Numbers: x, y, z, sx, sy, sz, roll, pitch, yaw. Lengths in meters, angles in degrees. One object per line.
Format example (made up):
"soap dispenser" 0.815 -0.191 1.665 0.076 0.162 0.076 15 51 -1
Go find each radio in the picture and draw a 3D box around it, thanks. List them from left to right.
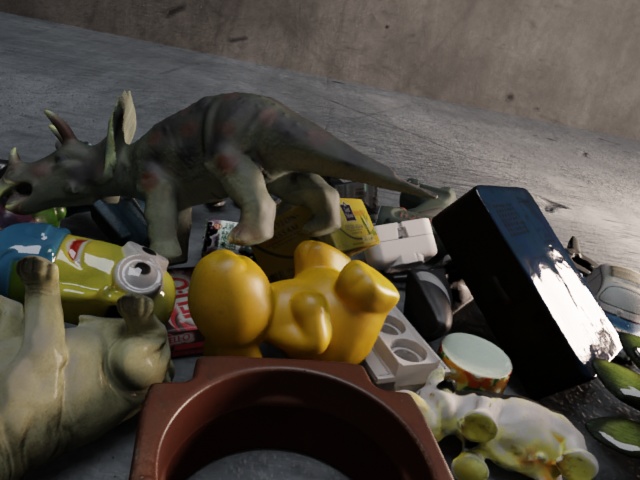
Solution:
"radio" 0.237 0.048 0.612 0.131 0.073 0.229 -8 66 -45

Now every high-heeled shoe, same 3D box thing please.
"high-heeled shoe" 0.169 0.066 0.637 0.145 0.086 0.249 -1 11 -1

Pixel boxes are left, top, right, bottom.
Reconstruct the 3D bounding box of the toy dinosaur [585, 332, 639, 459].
"toy dinosaur" 0.355 0.152 0.475 0.199 0.105 0.471 42 35 18

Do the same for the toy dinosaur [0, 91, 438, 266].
"toy dinosaur" -0.103 -0.080 0.535 0.405 0.192 0.131 -12 -1 12

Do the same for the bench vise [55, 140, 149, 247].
"bench vise" -0.233 -0.079 0.716 0.224 0.128 0.240 35 45 29

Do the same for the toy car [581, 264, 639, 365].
"toy car" 0.379 0.084 0.703 0.109 0.102 0.161 21 24 19

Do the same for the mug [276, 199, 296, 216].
"mug" -0.018 -0.034 0.795 0.110 0.080 0.107 7 15 1

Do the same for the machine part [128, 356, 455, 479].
"machine part" -0.019 0.170 0.344 0.201 0.087 0.202 6 27 -14

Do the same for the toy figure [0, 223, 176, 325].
"toy figure" -0.215 0.034 0.462 0.180 0.089 0.082 10 52 -11

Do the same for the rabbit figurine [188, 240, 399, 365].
"rabbit figurine" -0.044 0.065 0.474 0.173 0.162 0.122 22 13 -41

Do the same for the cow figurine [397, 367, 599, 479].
"cow figurine" 0.139 0.158 0.466 0.167 0.068 0.098 20 20 8

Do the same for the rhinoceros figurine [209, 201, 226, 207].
"rhinoceros figurine" -0.208 -0.112 0.891 0.112 0.073 0.191 9 20 -35

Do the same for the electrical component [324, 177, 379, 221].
"electrical component" 0.050 -0.069 0.813 0.075 0.047 0.119 -10 25 -11

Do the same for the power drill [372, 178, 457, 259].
"power drill" 0.142 -0.043 0.892 0.232 0.085 0.207 16 20 18

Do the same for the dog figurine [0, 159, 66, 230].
"dog figurine" -0.346 0.009 0.519 0.191 0.108 0.219 0 31 -30

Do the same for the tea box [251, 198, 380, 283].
"tea box" -0.001 -0.002 0.647 0.098 0.068 0.169 -25 -5 19

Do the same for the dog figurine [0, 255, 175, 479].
"dog figurine" -0.187 0.132 0.368 0.172 0.121 0.191 25 46 -26
